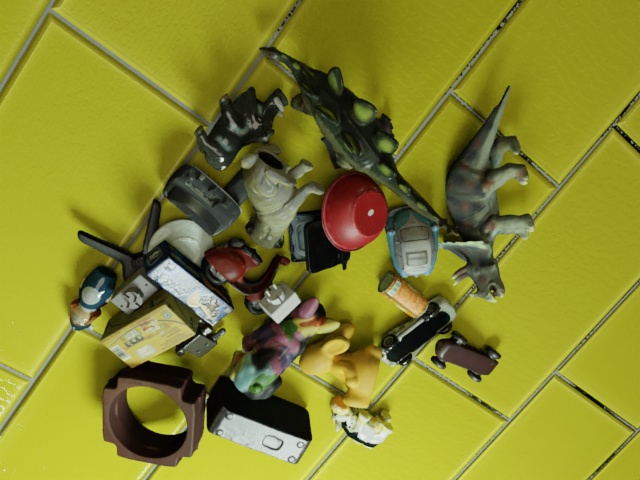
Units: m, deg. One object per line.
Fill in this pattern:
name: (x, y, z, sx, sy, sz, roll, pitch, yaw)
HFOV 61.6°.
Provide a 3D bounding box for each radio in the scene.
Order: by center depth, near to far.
radio: (-0.131, 0.392, 1.173, 0.229, 0.131, 0.073, 25, 101, -16)

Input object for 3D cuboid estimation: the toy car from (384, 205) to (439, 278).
toy car: (0.190, 0.014, 1.100, 0.109, 0.103, 0.161, -5, 110, 6)

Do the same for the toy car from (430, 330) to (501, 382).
toy car: (0.334, 0.265, 1.228, 0.202, 0.053, 0.089, 24, 104, -35)

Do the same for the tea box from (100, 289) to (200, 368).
tea box: (-0.340, 0.174, 1.082, 0.170, 0.068, 0.098, -28, 120, 13)

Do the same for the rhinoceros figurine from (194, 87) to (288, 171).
rhinoceros figurine: (-0.142, -0.211, 0.981, 0.112, 0.073, 0.190, 45, 82, -3)

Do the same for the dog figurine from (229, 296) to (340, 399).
dog figurine: (-0.067, 0.210, 1.102, 0.219, 0.191, 0.108, -37, 104, 21)

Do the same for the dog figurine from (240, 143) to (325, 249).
dog figurine: (-0.108, -0.069, 1.003, 0.172, 0.121, 0.190, 25, 120, -27)

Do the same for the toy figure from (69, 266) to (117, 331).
toy figure: (-0.462, 0.123, 1.076, 0.064, 0.057, 0.154, 39, 104, 21)

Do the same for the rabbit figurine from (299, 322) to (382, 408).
rabbit figurine: (0.041, 0.268, 1.168, 0.173, 0.122, 0.162, 13, 114, 8)

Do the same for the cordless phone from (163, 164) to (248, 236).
cordless phone: (-0.193, -0.111, 1.032, 0.146, 0.089, 0.184, 43, 87, -18)

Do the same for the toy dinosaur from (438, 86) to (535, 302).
toy dinosaur: (0.320, -0.086, 1.086, 0.192, 0.131, 0.404, -10, 99, 11)

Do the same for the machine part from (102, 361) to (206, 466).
machine part: (-0.347, 0.363, 1.134, 0.202, 0.087, 0.200, 9, 107, 7)

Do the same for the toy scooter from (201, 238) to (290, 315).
toy scooter: (-0.140, 0.058, 1.088, 0.135, 0.075, 0.183, -44, 113, 8)

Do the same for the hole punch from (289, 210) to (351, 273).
hole punch: (-0.002, -0.003, 1.091, 0.116, 0.092, 0.142, -14, 109, -32)

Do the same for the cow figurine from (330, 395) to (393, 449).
cow figurine: (0.081, 0.424, 1.252, 0.167, 0.068, 0.098, 29, 109, -15)

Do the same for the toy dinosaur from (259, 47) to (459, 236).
toy dinosaur: (0.064, -0.179, 0.932, 0.471, 0.198, 0.105, 44, 94, 2)

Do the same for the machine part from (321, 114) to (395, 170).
machine part: (0.078, -0.196, 1.053, 0.139, 0.039, 0.084, -26, 102, 3)

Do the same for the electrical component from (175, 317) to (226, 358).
electrical component: (-0.261, 0.206, 1.140, 0.102, 0.045, 0.078, -44, 137, 10)

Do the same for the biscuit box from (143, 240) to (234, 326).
biscuit box: (-0.255, 0.086, 1.053, 0.059, 0.063, 0.202, -37, 131, 6)

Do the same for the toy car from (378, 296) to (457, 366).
toy car: (0.215, 0.207, 1.201, 0.202, 0.056, 0.073, -40, 116, 7)
